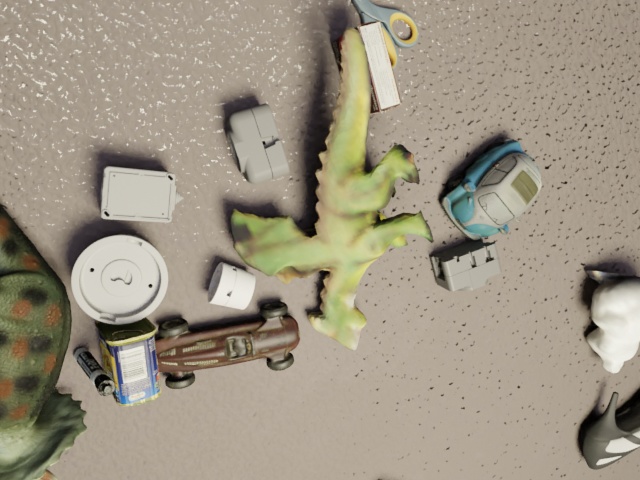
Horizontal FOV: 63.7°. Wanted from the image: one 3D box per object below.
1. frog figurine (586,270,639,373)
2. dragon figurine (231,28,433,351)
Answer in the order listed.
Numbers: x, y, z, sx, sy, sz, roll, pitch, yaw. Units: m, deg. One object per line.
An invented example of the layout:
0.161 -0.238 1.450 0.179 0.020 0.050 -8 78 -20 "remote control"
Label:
0.499 0.139 0.844 0.136 0.122 0.161 17 79 -37 "frog figurine"
0.002 -0.034 0.669 0.243 0.124 0.404 -24 112 -6 "dragon figurine"
